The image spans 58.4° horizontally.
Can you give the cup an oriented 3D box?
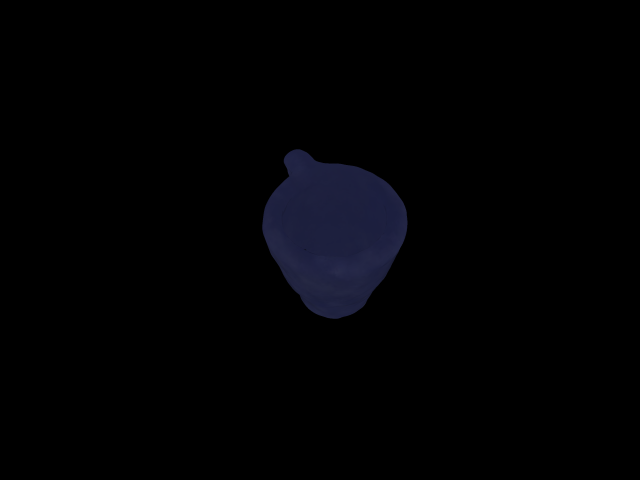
[{"bbox_3d":[0.004,0.001,0.400,0.092,0.095,0.117,-21,54,-15],"label":"cup"}]
